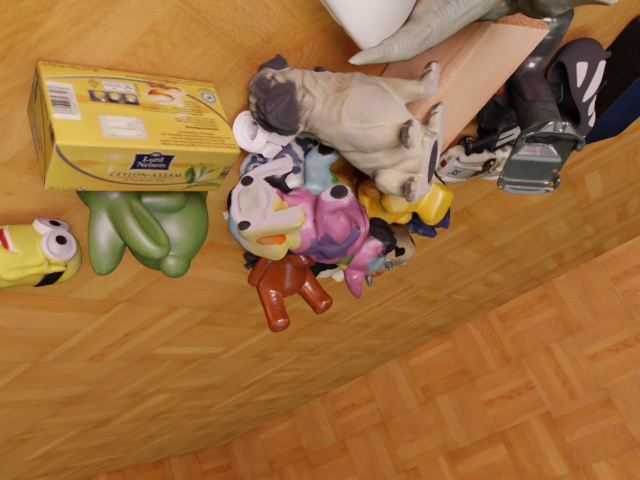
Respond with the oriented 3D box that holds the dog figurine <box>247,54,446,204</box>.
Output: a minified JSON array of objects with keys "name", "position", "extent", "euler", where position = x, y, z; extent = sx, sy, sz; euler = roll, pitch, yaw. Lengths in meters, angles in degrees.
[{"name":"dog figurine","position":[0.029,-0.116,0.585],"extent":[0.191,0.121,0.172],"euler":[11,143,23]}]

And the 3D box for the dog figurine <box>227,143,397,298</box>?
[{"name":"dog figurine","position":[-0.001,-0.002,0.686],"extent":[0.192,0.109,0.219],"euler":[-21,141,1]}]

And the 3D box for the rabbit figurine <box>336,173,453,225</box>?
[{"name":"rabbit figurine","position":[0.081,-0.048,0.797],"extent":[0.122,0.163,0.173],"euler":[-2,127,-45]}]

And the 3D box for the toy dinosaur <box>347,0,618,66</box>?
[{"name":"toy dinosaur","position":[0.170,-0.233,0.415],"extent":[0.405,0.131,0.192],"euler":[-26,-168,-6]}]

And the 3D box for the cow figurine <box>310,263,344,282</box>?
[{"name":"cow figurine","position":[-0.017,0.048,1.030],"extent":[0.167,0.068,0.098],"euler":[-15,151,-27]}]

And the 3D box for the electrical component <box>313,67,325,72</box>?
[{"name":"electrical component","position":[-0.001,-0.165,0.631],"extent":[0.063,0.021,0.094],"euler":[-27,158,10]}]

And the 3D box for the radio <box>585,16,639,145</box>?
[{"name":"radio","position":[0.490,-0.249,0.857],"extent":[0.131,0.073,0.229],"euler":[-16,158,-21]}]

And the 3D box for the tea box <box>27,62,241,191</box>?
[{"name":"tea box","position":[-0.173,-0.102,0.509],"extent":[0.169,0.098,0.068],"euler":[-2,149,-38]}]

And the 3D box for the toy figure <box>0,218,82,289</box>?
[{"name":"toy figure","position":[-0.370,0.021,0.617],"extent":[0.180,0.082,0.089],"euler":[-12,169,-38]}]

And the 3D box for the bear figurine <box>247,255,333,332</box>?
[{"name":"bear figurine","position":[-0.038,0.035,0.813],"extent":[0.120,0.132,0.195],"euler":[-20,156,-26]}]

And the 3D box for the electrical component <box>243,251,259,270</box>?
[{"name":"electrical component","position":[-0.090,0.017,0.921],"extent":[0.102,0.045,0.078],"euler":[-35,153,26]}]

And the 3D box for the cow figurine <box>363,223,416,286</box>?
[{"name":"cow figurine","position":[0.115,0.018,1.015],"extent":[0.085,0.127,0.195],"euler":[-40,155,28]}]

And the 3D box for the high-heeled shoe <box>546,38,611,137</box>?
[{"name":"high-heeled shoe","position":[0.357,-0.192,0.820],"extent":[0.145,0.086,0.248],"euler":[-24,147,-33]}]

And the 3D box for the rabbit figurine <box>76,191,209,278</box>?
[{"name":"rabbit figurine","position":[-0.211,-0.035,0.587],"extent":[0.121,0.159,0.170],"euler":[-19,144,14]}]

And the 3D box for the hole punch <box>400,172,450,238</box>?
[{"name":"hole punch","position":[0.170,-0.070,0.899],"extent":[0.092,0.116,0.142],"euler":[-42,152,21]}]

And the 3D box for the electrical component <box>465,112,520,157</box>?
[{"name":"electrical component","position":[0.277,-0.175,0.843],"extent":[0.119,0.048,0.074],"euler":[-23,157,0]}]

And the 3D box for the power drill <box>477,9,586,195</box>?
[{"name":"power drill","position":[0.251,-0.159,0.664],"extent":[0.086,0.207,0.231],"euler":[9,148,2]}]

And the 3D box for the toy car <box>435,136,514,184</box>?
[{"name":"toy car","position":[0.282,-0.136,0.925],"extent":[0.202,0.056,0.073],"euler":[-6,152,-34]}]
